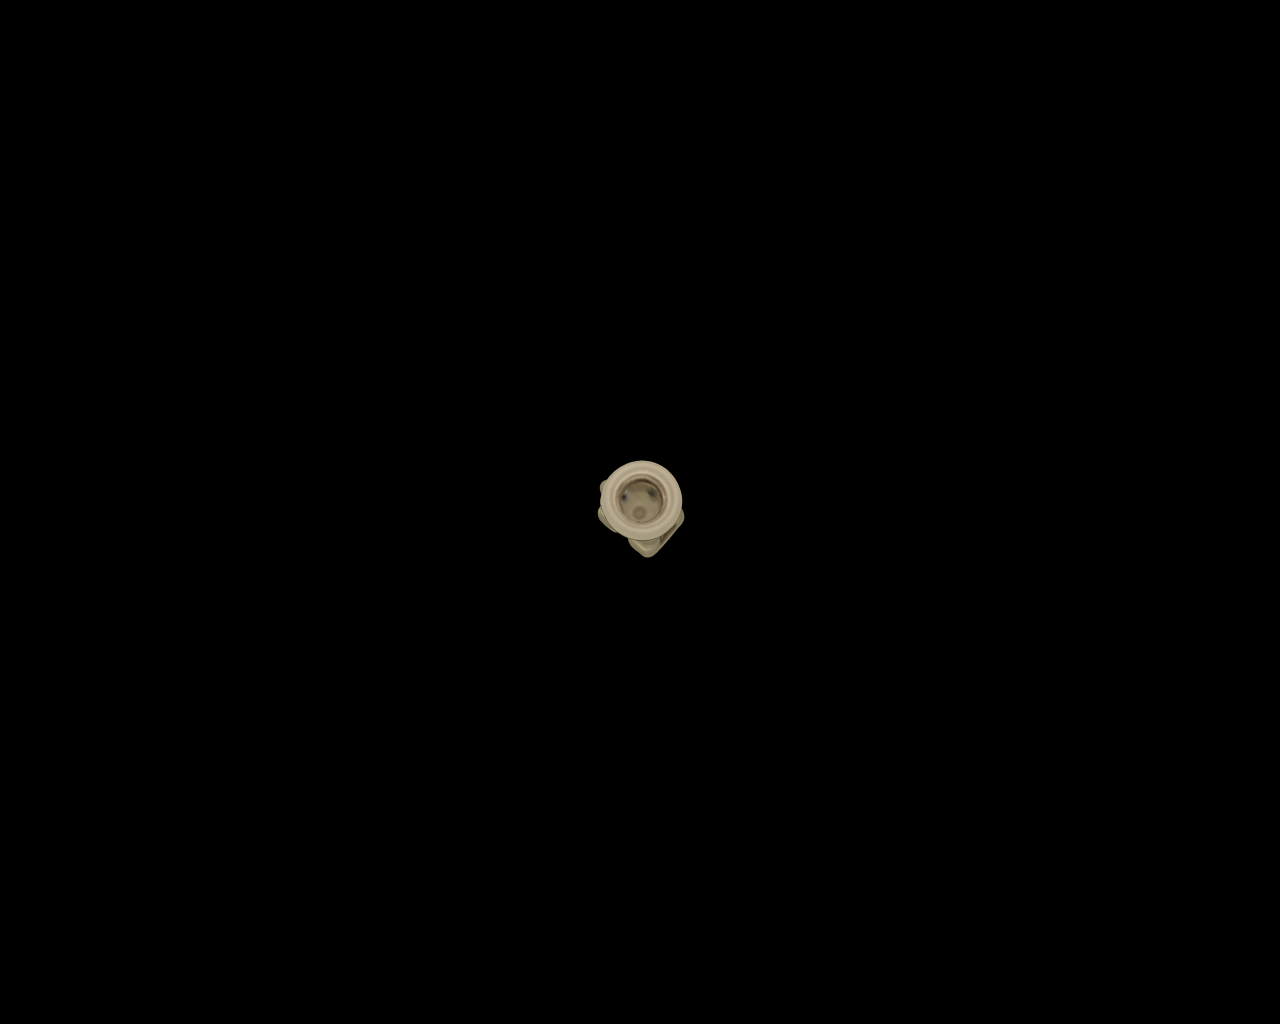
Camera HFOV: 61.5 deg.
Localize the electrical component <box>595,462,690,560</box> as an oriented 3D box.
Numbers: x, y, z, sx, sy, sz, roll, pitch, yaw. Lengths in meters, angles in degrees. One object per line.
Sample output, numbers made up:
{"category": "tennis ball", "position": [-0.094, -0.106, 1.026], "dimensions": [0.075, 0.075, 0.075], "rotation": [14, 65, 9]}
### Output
{"category": "electrical component", "position": [0.001, -0.003, 0.650], "dimensions": [0.066, 0.048, 0.055], "rotation": [38, -9, 7]}
